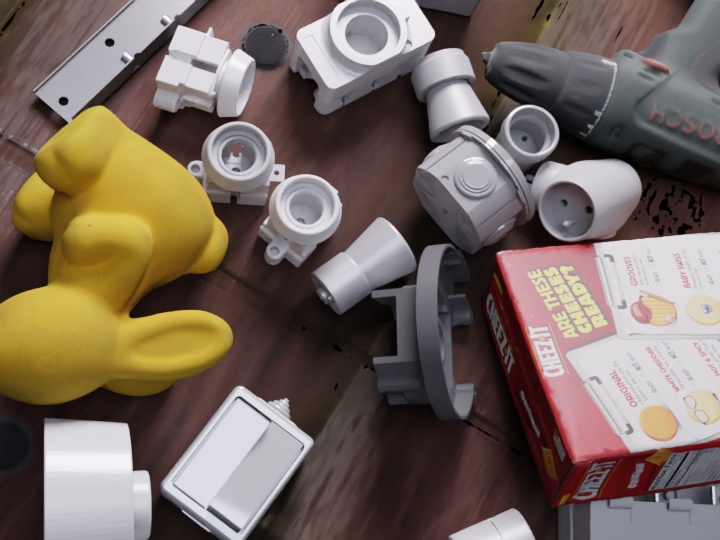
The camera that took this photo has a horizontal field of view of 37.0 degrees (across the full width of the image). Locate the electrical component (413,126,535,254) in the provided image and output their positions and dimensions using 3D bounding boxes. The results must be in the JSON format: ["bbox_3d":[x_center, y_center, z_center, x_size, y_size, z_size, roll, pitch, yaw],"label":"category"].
[{"bbox_3d":[0.078,-0.055,0.741,0.051,0.080,0.080,-37,85,-12],"label":"electrical component"}]

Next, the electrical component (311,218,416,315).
[{"bbox_3d":[0.000,0.000,0.733,0.065,0.044,0.044,-35,84,-12],"label":"electrical component"}]

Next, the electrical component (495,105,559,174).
[{"bbox_3d":[0.117,-0.092,0.774,0.040,0.046,0.040,2,75,-9],"label":"electrical component"}]

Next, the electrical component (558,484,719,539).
[{"bbox_3d":[0.199,0.175,0.710,0.121,0.063,0.078,5,75,-9],"label":"electrical component"}]

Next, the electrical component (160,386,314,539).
[{"bbox_3d":[-0.074,0.119,0.678,0.062,0.061,0.096,37,73,1],"label":"electrical component"}]

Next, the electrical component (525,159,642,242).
[{"bbox_3d":[0.148,-0.054,0.764,0.079,0.044,0.077,20,27,32],"label":"electrical component"}]

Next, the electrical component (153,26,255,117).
[{"bbox_3d":[-0.105,-0.134,0.747,0.055,0.048,0.066,18,73,3],"label":"electrical component"}]

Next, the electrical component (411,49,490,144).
[{"bbox_3d":[0.064,-0.125,0.774,0.045,0.045,0.055,-14,78,-13],"label":"electrical component"}]

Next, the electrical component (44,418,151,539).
[{"bbox_3d":[-0.156,0.141,0.636,0.060,0.108,0.108,0,76,-16],"label":"electrical component"}]

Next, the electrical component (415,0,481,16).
[{"bbox_3d":[0.045,-0.256,0.799,0.109,0.056,0.108,9,74,-8],"label":"electrical component"}]

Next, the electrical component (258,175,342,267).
[{"bbox_3d":[-0.039,-0.036,0.727,0.048,0.055,0.066,40,73,2],"label":"electrical component"}]

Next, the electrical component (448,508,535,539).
[{"bbox_3d":[0.087,0.188,0.693,0.047,0.055,0.055,-17,79,-10],"label":"electrical component"}]

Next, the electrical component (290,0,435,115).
[{"bbox_3d":[0.001,-0.159,0.766,0.089,0.055,0.050,-29,82,-16],"label":"electrical component"}]

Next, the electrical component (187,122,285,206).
[{"bbox_3d":[-0.083,-0.071,0.728,0.066,0.055,0.048,3,75,-9],"label":"electrical component"}]
